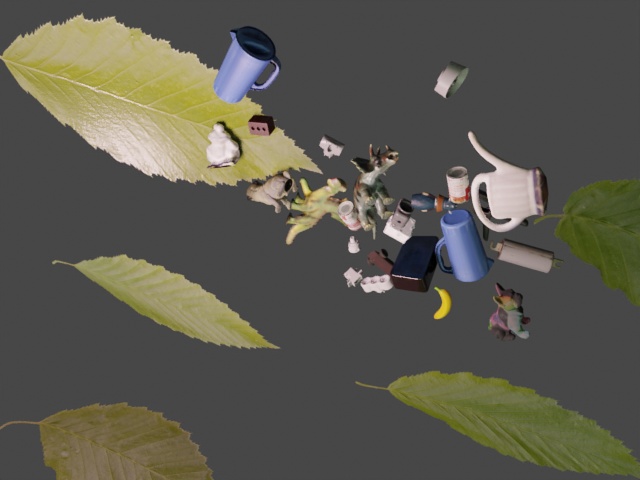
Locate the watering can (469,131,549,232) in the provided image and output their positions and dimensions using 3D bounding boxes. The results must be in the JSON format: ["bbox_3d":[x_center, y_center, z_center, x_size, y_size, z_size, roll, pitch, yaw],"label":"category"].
[{"bbox_3d":[0.576,-0.181,1.585,0.224,0.106,0.342,-5,115,25],"label":"watering can"}]

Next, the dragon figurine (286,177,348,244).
[{"bbox_3d":[0.006,-0.099,1.960,0.243,0.125,0.400,15,137,2],"label":"dragon figurine"}]

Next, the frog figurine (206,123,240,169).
[{"bbox_3d":[-0.368,-0.352,1.925,0.137,0.123,0.159,-6,92,41],"label":"frog figurine"}]
